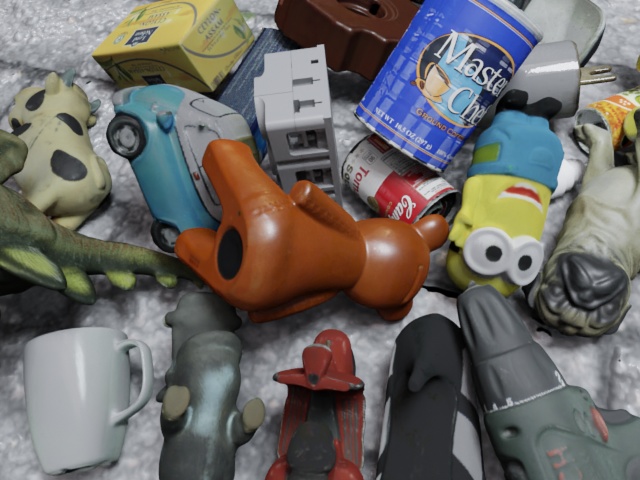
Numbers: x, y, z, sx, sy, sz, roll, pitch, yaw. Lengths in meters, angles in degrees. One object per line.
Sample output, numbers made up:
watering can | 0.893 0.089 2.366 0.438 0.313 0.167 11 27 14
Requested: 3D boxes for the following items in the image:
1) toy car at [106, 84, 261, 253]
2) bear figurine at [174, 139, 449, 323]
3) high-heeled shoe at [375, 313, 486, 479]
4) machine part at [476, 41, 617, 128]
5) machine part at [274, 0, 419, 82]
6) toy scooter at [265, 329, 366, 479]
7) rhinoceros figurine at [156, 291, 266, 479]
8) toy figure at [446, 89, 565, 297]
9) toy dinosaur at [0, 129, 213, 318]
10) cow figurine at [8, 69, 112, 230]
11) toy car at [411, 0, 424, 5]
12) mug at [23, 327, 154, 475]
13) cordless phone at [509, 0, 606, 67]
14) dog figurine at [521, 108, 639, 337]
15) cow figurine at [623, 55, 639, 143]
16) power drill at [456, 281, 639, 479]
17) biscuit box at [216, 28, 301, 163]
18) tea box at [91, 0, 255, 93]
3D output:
toy car | -0.107 -0.068 0.478 0.103 0.109 0.161 -15 98 20
bear figurine | 0.001 0.001 0.447 0.196 0.120 0.132 0 31 -40
high-heeled shoe | 0.090 0.183 0.408 0.086 0.145 0.248 -4 88 19
machine part | 0.171 -0.154 0.556 0.243 0.079 0.079 -3 59 14
machine part | 0.041 -0.252 0.616 0.179 0.056 0.179 13 44 -13
toy scooter | -0.002 0.142 0.384 0.075 0.135 0.184 4 62 7
rhinoceros figurine | -0.089 0.134 0.415 0.073 0.112 0.190 4 76 -17
toy figure | 0.166 -0.036 0.476 0.082 0.089 0.180 11 77 18
toy dinosaur | -0.283 -0.002 0.418 0.471 0.105 0.199 5 34 -34
cow figurine | -0.289 -0.106 0.591 0.127 0.085 0.195 -36 60 -7
toy car | 0.105 -0.326 0.671 0.202 0.089 0.053 31 65 21
mug | -0.188 0.132 0.446 0.110 0.080 0.107 -13 69 5
cordless phone | 0.237 -0.263 0.564 0.089 0.184 0.147 -34 62 -18
dog figurine | 0.280 0.005 0.469 0.172 0.121 0.190 17 87 -1
cow figurine | 0.352 -0.158 0.492 0.098 0.068 0.167 18 83 -6
power drill | 0.219 0.125 0.373 0.207 0.086 0.232 -5 67 -14
biscuit box | -0.076 -0.147 0.603 0.063 0.059 0.202 19 63 16
tea box | -0.172 -0.225 0.624 0.170 0.068 0.098 9 58 35
